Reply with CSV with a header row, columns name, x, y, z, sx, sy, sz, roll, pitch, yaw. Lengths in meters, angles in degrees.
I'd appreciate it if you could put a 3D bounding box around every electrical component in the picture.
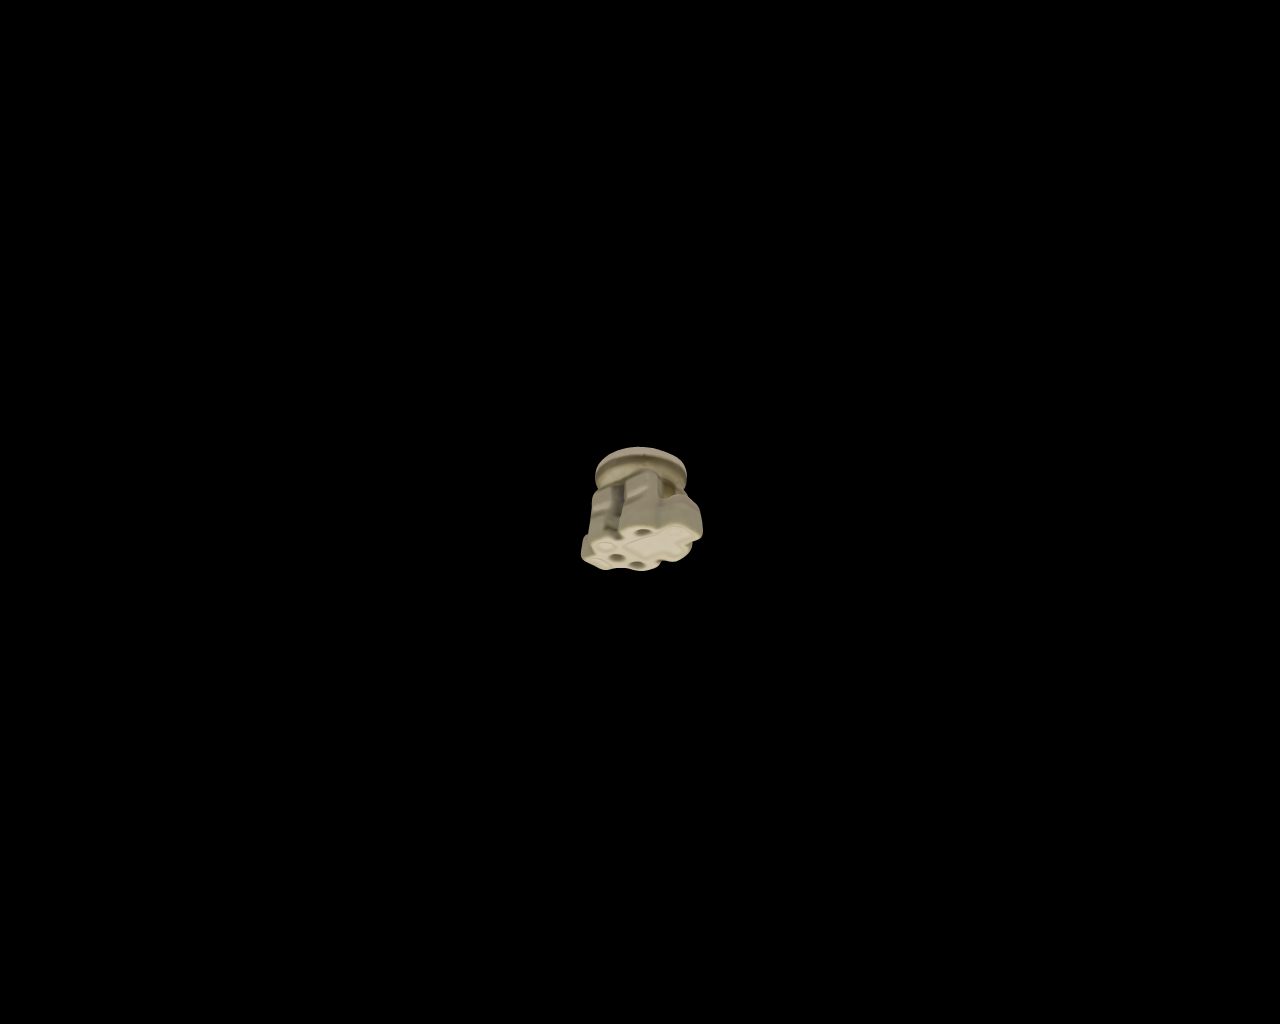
name,x,y,z,sx,sy,sz,roll,pitch,yaw
electrical component,0.001,-0.003,0.650,0.078,0.057,0.058,-22,-36,34
